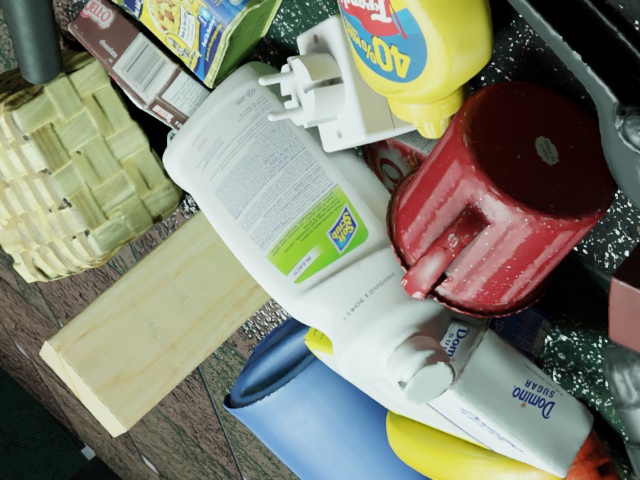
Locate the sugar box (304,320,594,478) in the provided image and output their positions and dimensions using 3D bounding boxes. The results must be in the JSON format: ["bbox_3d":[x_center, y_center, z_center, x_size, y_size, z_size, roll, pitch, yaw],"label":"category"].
[{"bbox_3d":[0.069,0.080,0.625,0.093,0.048,0.176,39,164,-23],"label":"sugar box"}]

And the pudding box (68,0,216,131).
[{"bbox_3d":[-0.108,-0.112,0.724,0.114,0.039,0.090,47,-171,35],"label":"pudding box"}]

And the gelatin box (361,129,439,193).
[{"bbox_3d":[0.062,-0.030,0.625,0.073,0.030,0.089,31,153,36],"label":"gelatin box"}]

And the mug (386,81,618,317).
[{"bbox_3d":[0.080,-0.015,0.505,0.093,0.117,0.082,45,147,11],"label":"mug"}]

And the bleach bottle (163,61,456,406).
[{"bbox_3d":[-0.004,0.001,0.603,0.068,0.103,0.251,29,-161,-43],"label":"bleach bottle"}]

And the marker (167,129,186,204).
[{"bbox_3d":[-0.125,-0.061,0.928,0.020,0.020,0.121,43,158,9],"label":"marker"}]

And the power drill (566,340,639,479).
[{"bbox_3d":[0.180,0.139,0.613,0.188,0.057,0.184,148,100,-77],"label":"power drill"}]

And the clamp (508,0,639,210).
[{"bbox_3d":[0.133,-0.060,0.441,0.120,0.039,0.171,35,155,54],"label":"clamp"}]

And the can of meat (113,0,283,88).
[{"bbox_3d":[-0.073,-0.149,0.638,0.084,0.057,0.102,45,159,1],"label":"can of meat"}]

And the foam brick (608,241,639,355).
[{"bbox_3d":[0.179,0.031,0.488,0.078,0.053,0.051,28,152,36],"label":"foam brick"}]

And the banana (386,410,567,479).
[{"bbox_3d":[0.087,0.130,0.696,0.037,0.069,0.198,65,169,-12],"label":"banana"}]

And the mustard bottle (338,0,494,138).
[{"bbox_3d":[0.036,-0.121,0.480,0.096,0.058,0.191,44,162,42],"label":"mustard bottle"}]

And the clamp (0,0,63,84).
[{"bbox_3d":[-0.168,-0.167,0.536,0.164,0.036,0.210,52,158,-12],"label":"clamp"}]

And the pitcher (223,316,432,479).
[{"bbox_3d":[0.052,0.166,0.868,0.242,0.145,0.149,49,170,-14],"label":"pitcher"}]

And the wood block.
[{"bbox_3d":[-0.108,0.048,0.832,0.090,0.205,0.091,49,159,-2],"label":"wood block"}]

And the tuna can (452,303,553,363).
[{"bbox_3d":[0.095,0.044,0.642,0.086,0.034,0.086,24,175,2],"label":"tuna can"}]
